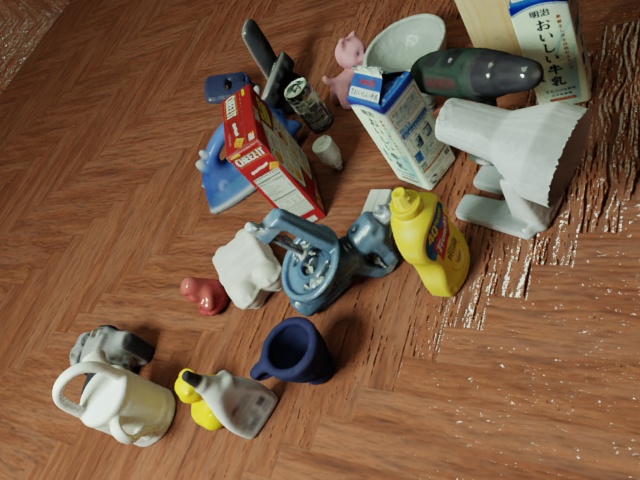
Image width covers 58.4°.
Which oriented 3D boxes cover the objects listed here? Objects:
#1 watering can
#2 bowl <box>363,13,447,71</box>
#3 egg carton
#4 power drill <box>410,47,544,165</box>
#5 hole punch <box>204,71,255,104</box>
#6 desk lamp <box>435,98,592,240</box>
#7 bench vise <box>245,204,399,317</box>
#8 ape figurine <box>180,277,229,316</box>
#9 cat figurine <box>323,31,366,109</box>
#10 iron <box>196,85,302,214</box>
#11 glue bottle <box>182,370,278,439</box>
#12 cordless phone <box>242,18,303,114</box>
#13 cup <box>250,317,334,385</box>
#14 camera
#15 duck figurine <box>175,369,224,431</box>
[{"bbox_3d":[-0.335,0.248,0.909,0.172,0.195,0.101,18,70,43],"label":"watering can"},{"bbox_3d":[0.169,-0.341,1.078,0.167,0.075,0.167,-19,49,24],"label":"bowl"},{"bbox_3d":[-0.124,0.048,0.998,0.107,0.070,0.150,-41,44,3],"label":"egg carton"},{"bbox_3d":[0.238,-0.192,0.818,0.076,0.209,0.228,-51,44,-8],"label":"power drill"},{"bbox_3d":[-0.210,-0.352,1.348,0.101,0.091,0.108,-26,46,18],"label":"hole punch"},{"bbox_3d":[0.245,-0.094,0.735,0.202,0.214,0.118,20,71,43],"label":"desk lamp"},{"bbox_3d":[0.001,-0.002,0.837,0.207,0.220,0.121,-48,44,-4],"label":"bench vise"},{"bbox_3d":[-0.210,0.094,1.009,0.076,0.092,0.077,-41,44,3],"label":"ape figurine"},{"bbox_3d":[0.053,-0.345,1.134,0.128,0.118,0.067,-51,44,-7],"label":"cat figurine"},{"bbox_3d":[-0.166,-0.181,1.150,0.258,0.142,0.118,-46,44,-3],"label":"iron"},{"bbox_3d":[-0.131,0.218,0.799,0.037,0.174,0.078,23,73,44],"label":"glue bottle"},{"bbox_3d":[-0.124,-0.363,1.227,0.093,0.186,0.147,-8,54,31],"label":"cordless phone"},{"bbox_3d":[-0.032,0.176,0.816,0.117,0.095,0.091,-36,44,8],"label":"cup"},{"bbox_3d":[-0.396,0.231,1.032,0.142,0.101,0.137,-11,53,30],"label":"camera"},{"bbox_3d":[-0.185,0.240,0.884,0.077,0.086,0.104,-44,44,-1],"label":"duck figurine"}]
